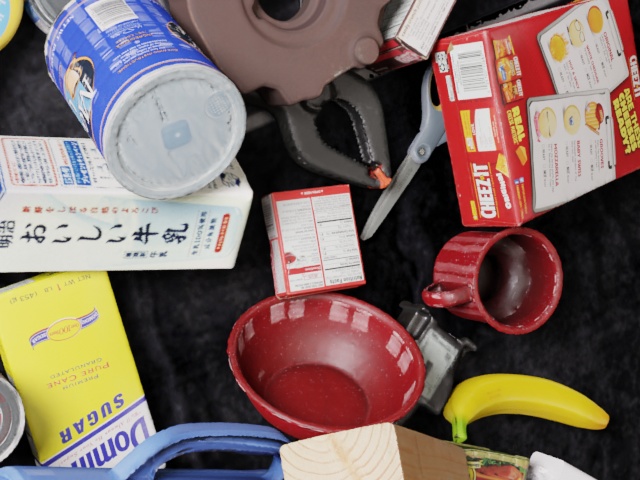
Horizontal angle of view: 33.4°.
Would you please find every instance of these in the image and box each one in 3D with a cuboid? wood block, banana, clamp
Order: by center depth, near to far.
[{"bbox_3d":[0.055,0.205,0.836,0.090,0.206,0.091,-16,69,17],"label":"wood block"},{"bbox_3d":[-0.018,-0.120,0.893,0.164,0.036,0.210,-36,105,-14],"label":"clamp"},{"bbox_3d":[0.180,0.153,0.981,0.197,0.037,0.070,1,51,-34],"label":"banana"}]

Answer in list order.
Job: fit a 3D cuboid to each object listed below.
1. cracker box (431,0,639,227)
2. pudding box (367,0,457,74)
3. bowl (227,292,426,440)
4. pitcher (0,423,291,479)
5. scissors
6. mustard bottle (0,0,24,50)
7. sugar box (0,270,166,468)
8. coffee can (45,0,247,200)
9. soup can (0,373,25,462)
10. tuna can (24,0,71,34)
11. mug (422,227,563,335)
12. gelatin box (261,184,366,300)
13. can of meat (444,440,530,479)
[{"bbox_3d":[0.199,-0.119,0.942,0.213,0.072,0.164,-23,106,-39],"label":"cracker box"},{"bbox_3d":[0.080,-0.201,0.904,0.039,0.090,0.113,29,80,-22],"label":"pudding box"},{"bbox_3d":[0.002,0.113,0.870,0.161,0.162,0.055,-8,132,-24],"label":"bowl"},{"bbox_3d":[-0.125,0.217,0.774,0.242,0.145,0.149,15,57,-39],"label":"pitcher"},{"bbox_3d":[0.108,-0.079,0.963,0.096,0.016,0.202,22,83,-23],"label":"scissors"},{"bbox_3d":[-0.269,-0.162,0.766,0.096,0.058,0.191,26,82,-24],"label":"mustard bottle"},{"bbox_3d":[-0.188,0.111,0.821,0.093,0.048,0.176,-20,99,-23],"label":"sugar box"},{"bbox_3d":[-0.128,-0.108,0.765,0.102,0.140,0.103,-18,132,-21],"label":"coffee can"},{"bbox_3d":[-0.252,0.120,0.760,0.068,0.102,0.068,-1,92,-24],"label":"soup can"},{"bbox_3d":[-0.185,-0.194,0.816,0.086,0.034,0.086,-1,93,-24],"label":"tuna can"},{"bbox_3d":[0.144,0.037,0.947,0.117,0.082,0.093,-20,100,-23],"label":"mug"},{"bbox_3d":[-0.006,0.001,0.902,0.073,0.030,0.089,-8,87,-24],"label":"gelatin box"},{"bbox_3d":[0.137,0.230,0.966,0.102,0.058,0.084,15,83,-25],"label":"can of meat"}]
